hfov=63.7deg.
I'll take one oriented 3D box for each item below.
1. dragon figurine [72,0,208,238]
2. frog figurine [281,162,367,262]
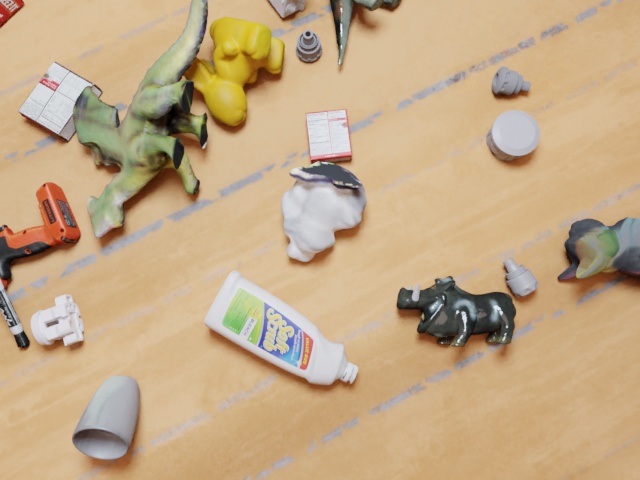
[{"bbox_3d":[-0.307,-0.203,0.841,0.243,0.410,0.122,8,1,13],"label":"dragon figurine"},{"bbox_3d":[0.003,-0.043,0.854,0.137,0.156,0.125,7,27,-7],"label":"frog figurine"}]
